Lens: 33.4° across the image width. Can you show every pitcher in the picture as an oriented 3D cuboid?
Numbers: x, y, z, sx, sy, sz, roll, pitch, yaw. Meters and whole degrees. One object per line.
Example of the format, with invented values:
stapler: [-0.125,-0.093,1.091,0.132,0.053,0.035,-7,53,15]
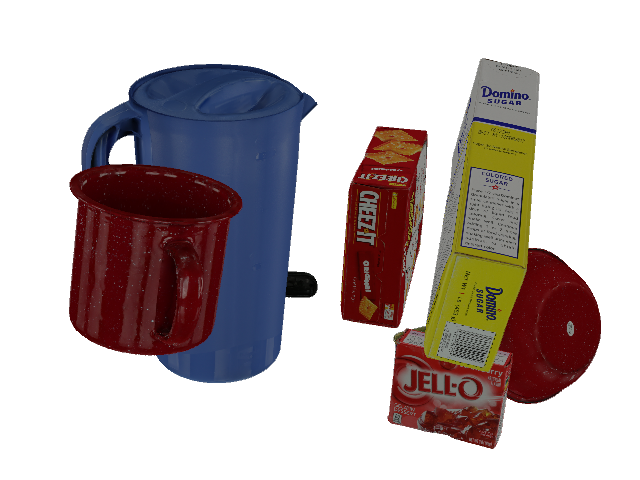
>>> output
pitcher: [-0.092,-0.010,0.851,0.149,0.243,0.144,9,27,13]

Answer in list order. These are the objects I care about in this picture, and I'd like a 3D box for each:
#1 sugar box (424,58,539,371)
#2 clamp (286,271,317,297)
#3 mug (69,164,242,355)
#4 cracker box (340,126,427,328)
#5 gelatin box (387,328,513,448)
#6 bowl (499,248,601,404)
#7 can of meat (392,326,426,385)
sugar box: [0.099,-0.019,0.639,0.048,0.176,0.093,14,-43,4]
clamp: [-0.131,0.046,1.071,0.210,0.036,0.164,12,21,37]
mug: [-0.089,0.015,0.577,0.093,0.081,0.117,-1,22,-29]
cracker box: [0.075,-0.022,1.216,0.072,0.164,0.213,6,23,9]
gelatin box: [0.100,0.115,0.832,0.089,0.073,0.030,12,23,18]
bowl: [0.232,0.088,1.081,0.161,0.162,0.055,0,-1,-33]
can of meat: [0.139,0.156,1.328,0.101,0.084,0.058,-11,29,-27]
